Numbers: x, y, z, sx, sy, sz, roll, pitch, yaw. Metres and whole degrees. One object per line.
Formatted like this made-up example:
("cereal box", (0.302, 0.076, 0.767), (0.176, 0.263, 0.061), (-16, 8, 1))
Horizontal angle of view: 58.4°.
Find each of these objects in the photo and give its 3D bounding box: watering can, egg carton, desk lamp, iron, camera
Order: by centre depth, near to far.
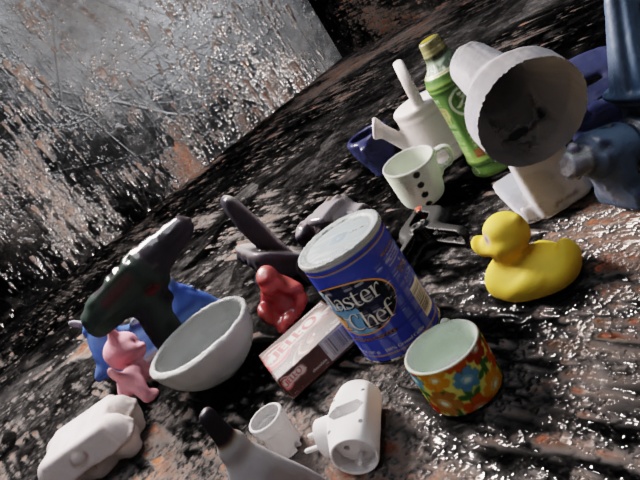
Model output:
("desk lamp", (0.230, -0.129, 0.666), (0.118, 0.214, 0.203), (-31, 20, 9))
("egg carton", (-0.316, 0.286, 0.797), (0.150, 0.069, 0.107), (-35, 19, -1))
("camera", (0.008, 0.003, 0.888), (0.142, 0.101, 0.137), (-11, 30, 48))
("watering can", (0.174, -0.226, 1.017), (0.173, 0.194, 0.100), (-36, 19, -3))
("iron", (-0.314, 0.137, 1.036), (0.258, 0.142, 0.118), (-34, 19, 1))

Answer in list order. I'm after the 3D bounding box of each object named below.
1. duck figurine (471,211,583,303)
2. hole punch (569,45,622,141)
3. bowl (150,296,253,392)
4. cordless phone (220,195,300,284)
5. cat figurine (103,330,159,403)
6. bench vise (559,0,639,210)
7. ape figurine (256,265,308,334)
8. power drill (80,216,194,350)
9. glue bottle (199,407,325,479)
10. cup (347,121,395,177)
("duck figurine", (0.203, 0.009, 0.579), (0.104, 0.086, 0.078), (-15, 27, 44))
("hole punch", (0.377, -0.205, 0.792), (0.108, 0.091, 0.101), (-26, 21, 22))
("bowl", (-0.155, 0.161, 0.822), (0.167, 0.075, 0.167), (-30, 20, 12))
("cordless phone", (-0.111, -0.008, 0.981), (0.094, 0.185, 0.147), (-42, 21, -19))
("cat figurine", (-0.314, 0.199, 0.926), (0.067, 0.118, 0.127), (-33, 19, 4))
("bench vise", (0.320, -0.151, 0.561), (0.208, 0.220, 0.121), (-44, 21, -24))
("ape figurine", (-0.063, 0.078, 0.840), (0.077, 0.092, 0.076), (-27, 21, 20))
("power drill", (-0.243, 0.101, 0.904), (0.229, 0.209, 0.075), (-35, 19, -2))
("glue bottle", (-0.034, 0.185, 0.417), (0.037, 0.173, 0.078), (-21, 23, 33))
("cup", (0.112, -0.170, 1.137), (0.091, 0.095, 0.118), (-26, 21, 23))
